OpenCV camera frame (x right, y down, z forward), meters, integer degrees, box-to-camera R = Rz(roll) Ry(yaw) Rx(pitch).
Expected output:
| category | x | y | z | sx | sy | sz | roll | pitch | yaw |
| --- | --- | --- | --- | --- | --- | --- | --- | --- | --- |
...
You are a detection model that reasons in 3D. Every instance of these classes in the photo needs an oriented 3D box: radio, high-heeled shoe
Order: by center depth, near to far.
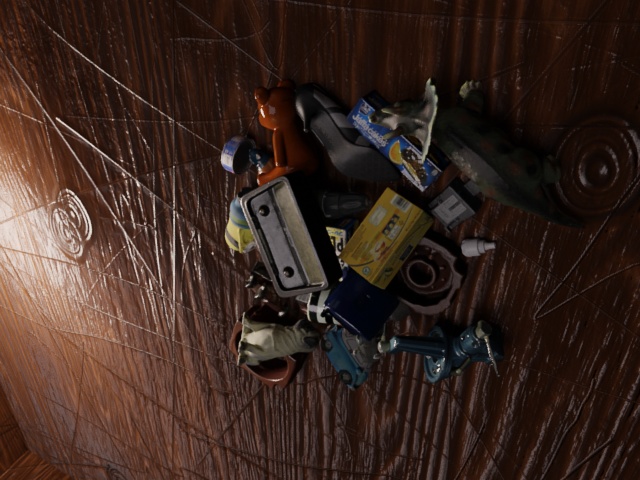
| category | x | y | z | sx | sy | sz | roll | pitch | yaw |
| --- | --- | --- | --- | --- | --- | --- | --- | --- | --- |
| radio | -0.057 | -0.008 | 1.052 | 0.131 | 0.073 | 0.229 | -18 | 94 | 33 |
| high-heeled shoe | 0.055 | -0.210 | 1.053 | 0.248 | 0.145 | 0.086 | 28 | 133 | -22 |

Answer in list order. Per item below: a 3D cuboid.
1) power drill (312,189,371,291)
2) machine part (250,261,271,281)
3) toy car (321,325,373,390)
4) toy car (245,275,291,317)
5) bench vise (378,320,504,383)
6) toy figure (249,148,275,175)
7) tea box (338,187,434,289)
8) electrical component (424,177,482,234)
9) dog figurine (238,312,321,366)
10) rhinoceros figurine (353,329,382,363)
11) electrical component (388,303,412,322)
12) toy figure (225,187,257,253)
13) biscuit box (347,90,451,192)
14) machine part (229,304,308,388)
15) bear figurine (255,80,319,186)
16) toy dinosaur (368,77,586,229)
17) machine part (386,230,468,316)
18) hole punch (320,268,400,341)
| category | x | y | z | sx | sy | sz | roll | pitch | yaw |
| --- | --- | --- | --- | --- | --- | --- | --- | --- | --- |
| power drill | -0.002 | -0.003 | 1.104 | 0.232 | 0.086 | 0.207 | 7 | 114 | 28 |
| machine part | -0.104 | 0.094 | 1.321 | 0.139 | 0.084 | 0.039 | 23 | 97 | 29 |
| toy car | 0.080 | 0.269 | 1.302 | 0.103 | 0.109 | 0.161 | -32 | 86 | 19 |
| toy car | -0.126 | 0.132 | 1.315 | 0.089 | 0.053 | 0.202 | 42 | 172 | -16 |
| bench vise | 0.244 | 0.223 | 1.105 | 0.241 | 0.129 | 0.223 | 8 | 157 | -8 |
| toy figure | -0.107 | -0.137 | 1.191 | 0.064 | 0.058 | 0.154 | -15 | 107 | 41 |
| tea box | 0.128 | -0.003 | 1.039 | 0.098 | 0.068 | 0.169 | 41 | 99 | 34 |
| electrical component | 0.261 | -0.075 | 0.994 | 0.075 | 0.048 | 0.119 | 49 | 134 | -2 |
| dog figurine | -0.101 | 0.256 | 1.316 | 0.191 | 0.121 | 0.172 | 8 | 159 | -6 |
| rhinoceros figurine | 0.115 | 0.185 | 1.210 | 0.073 | 0.112 | 0.190 | 7 | 113 | 27 |
| electrical component | 0.168 | 0.142 | 1.171 | 0.094 | 0.021 | 0.063 | -28 | 104 | -3 |
| toy figure | -0.180 | -0.049 | 1.280 | 0.089 | 0.082 | 0.180 | 43 | 143 | 29 |
| biscuit box | 0.145 | -0.184 | 0.991 | 0.203 | 0.063 | 0.059 | 43 | 131 | 3 |
| machine part | -0.137 | 0.287 | 1.456 | 0.201 | 0.087 | 0.201 | 32 | 132 | 14 |
| bear figurine | -0.084 | -0.212 | 1.089 | 0.132 | 0.120 | 0.195 | -16 | 106 | 43 |
| toy dinosaur | 0.268 | -0.128 | 0.857 | 0.405 | 0.192 | 0.131 | 39 | 131 | 8 |
| machine part | 0.210 | 0.062 | 1.095 | 0.180 | 0.056 | 0.179 | 12 | 115 | 26 |
| hole punch | 0.084 | 0.132 | 1.095 | 0.115 | 0.142 | 0.092 | 44 | 169 | -19 |
